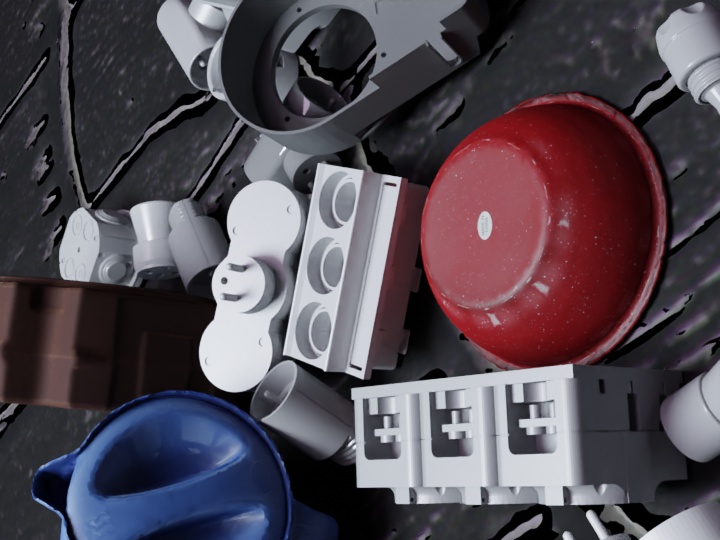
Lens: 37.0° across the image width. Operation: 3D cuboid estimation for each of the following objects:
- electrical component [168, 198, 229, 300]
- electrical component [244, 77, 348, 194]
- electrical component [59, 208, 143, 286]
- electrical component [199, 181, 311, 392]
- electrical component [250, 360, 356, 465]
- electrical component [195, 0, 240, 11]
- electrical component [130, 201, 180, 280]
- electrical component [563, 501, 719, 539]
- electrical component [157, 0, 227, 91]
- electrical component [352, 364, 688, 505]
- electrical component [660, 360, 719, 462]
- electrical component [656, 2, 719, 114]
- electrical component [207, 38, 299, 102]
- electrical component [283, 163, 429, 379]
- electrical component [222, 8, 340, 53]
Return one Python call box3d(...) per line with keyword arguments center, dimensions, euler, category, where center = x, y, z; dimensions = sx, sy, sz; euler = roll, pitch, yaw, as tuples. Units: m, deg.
box3d(center=(-0.126, -0.020, 0.836), dimensions=(0.043, 0.043, 0.081), euler=(-51, 50, 31), category="electrical component")
box3d(center=(-0.037, -0.079, 0.743), dimensions=(0.077, 0.043, 0.079), euler=(-54, 49, 29), category="electrical component")
box3d(center=(-0.224, -0.015, 0.942), dimensions=(0.080, 0.051, 0.080), euler=(-9, 77, 48), category="electrical component")
box3d(center=(-0.071, 0.010, 0.693), dimensions=(0.052, 0.074, 0.138), euler=(11, 89, 20), category="electrical component")
box3d(center=(-0.025, 0.096, 0.680), dimensions=(0.043, 0.081, 0.043), euler=(-38, 29, 26), category="electrical component")
box3d(center=(-0.091, -0.235, 0.722), dimensions=(0.078, 0.057, 0.113), euler=(26, 104, 48), category="electrical component")
box3d(center=(-0.164, -0.024, 0.879), dimensions=(0.045, 0.045, 0.055), euler=(-23, 68, 45), category="electrical component")
box3d(center=(0.124, 0.152, 0.518), dimensions=(0.138, 0.052, 0.073), euler=(-53, 49, 31), category="electrical component")
box3d(center=(-0.121, -0.196, 0.855), dimensions=(0.079, 0.044, 0.077), euler=(-56, 48, 28), category="electrical component")
box3d(center=(0.078, 0.087, 0.551), dimensions=(0.150, 0.089, 0.061), euler=(-13, 75, 47), category="electrical component")
box3d(center=(0.170, 0.059, 0.489), dimensions=(0.065, 0.044, 0.044), euler=(-47, 52, 40), category="electrical component")
box3d(center=(0.169, -0.096, 0.517), dimensions=(0.035, 0.035, 0.061), euler=(-39, 59, 39), category="electrical component")
box3d(center=(-0.081, -0.147, 0.800), dimensions=(0.055, 0.047, 0.055), euler=(-9, 78, 48), category="electrical component")
box3d(center=(0.000, 0.000, 0.674), dimensions=(0.079, 0.063, 0.121), euler=(15, 96, 49), category="electrical component")
box3d(center=(-0.030, -0.255, 0.747), dimensions=(0.186, 0.060, 0.105), euler=(-46, 53, 35), category="electrical component")
